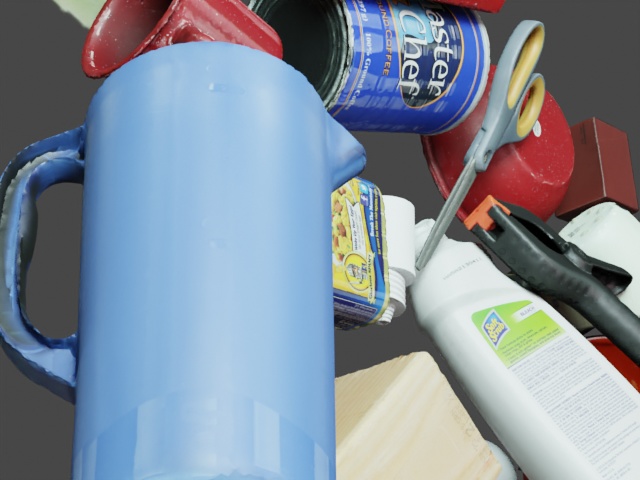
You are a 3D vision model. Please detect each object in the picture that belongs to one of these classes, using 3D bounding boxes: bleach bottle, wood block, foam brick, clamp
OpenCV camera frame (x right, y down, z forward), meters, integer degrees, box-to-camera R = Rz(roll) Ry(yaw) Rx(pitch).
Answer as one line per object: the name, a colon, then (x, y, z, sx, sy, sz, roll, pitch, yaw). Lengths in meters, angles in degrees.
bleach bottle: (0.145, 0.086, 0.717, 0.102, 0.068, 0.251, -24, 68, -34)
wood block: (0.001, 0.159, 0.570, 0.090, 0.091, 0.205, 57, 44, -8)
foam brick: (0.233, -0.056, 0.915, 0.051, 0.053, 0.078, 18, 62, -39)
clamp: (0.177, 0.029, 0.744, 0.171, 0.039, 0.120, 26, 20, -25)

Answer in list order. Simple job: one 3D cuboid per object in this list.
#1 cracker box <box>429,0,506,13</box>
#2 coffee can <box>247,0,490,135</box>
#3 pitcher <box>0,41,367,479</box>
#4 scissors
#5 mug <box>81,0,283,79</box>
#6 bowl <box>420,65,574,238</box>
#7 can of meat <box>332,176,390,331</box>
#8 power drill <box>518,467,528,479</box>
cracker box: (0.017, -0.237, 0.701, 0.163, 0.072, 0.214, -2, 40, -45)
coffee can: (0.031, -0.122, 0.711, 0.140, 0.103, 0.103, -4, 76, -45)
pitcher: (-0.064, 0.033, 0.501, 0.144, 0.149, 0.243, 35, 36, -36)
scissors: (0.119, -0.057, 0.750, 0.201, 0.016, 0.096, -67, 151, -9)
mug: (-0.070, -0.106, 0.603, 0.081, 0.117, 0.093, 36, 87, -35)
bowl: (0.152, -0.077, 0.844, 0.161, 0.055, 0.162, 20, 59, -37)
can of meat: (-0.004, 0.001, 0.658, 0.083, 0.058, 0.102, 18, 61, -41)
power drill: (0.178, 0.254, 0.724, 0.184, 0.057, 0.187, 43, 48, -23)
